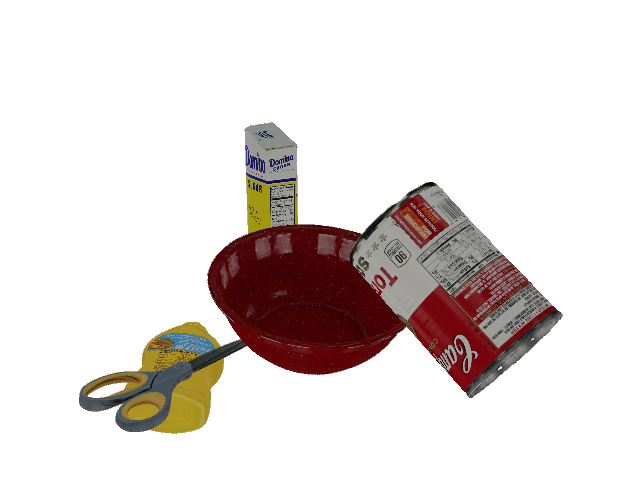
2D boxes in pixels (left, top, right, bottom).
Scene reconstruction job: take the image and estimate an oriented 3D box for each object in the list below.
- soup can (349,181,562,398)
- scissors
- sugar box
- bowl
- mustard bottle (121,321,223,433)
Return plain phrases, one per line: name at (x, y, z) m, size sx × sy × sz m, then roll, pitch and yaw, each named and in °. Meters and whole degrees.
soup can at (0.073, 0.026, 0.587) m, size 0.068 × 0.102 × 0.068 m, roll -38°, pitch -15°, yaw -13°
scissors at (-0.135, 0.141, 1.050) m, size 0.201 × 0.016 × 0.096 m, roll -12°, pitch 32°, yaw -29°
sugar box at (-0.060, -0.046, 1.301) m, size 0.048 × 0.176 × 0.093 m, roll -11°, pitch 26°, yaw -17°
bowl at (-0.005, 0.052, 0.810) m, size 0.162 × 0.055 × 0.162 m, roll 4°, pitch 32°, yaw -2°
mustard bottle at (-0.164, 0.149, 1.253) m, size 0.096 × 0.058 × 0.191 m, roll 4°, pitch 25°, yaw 4°
